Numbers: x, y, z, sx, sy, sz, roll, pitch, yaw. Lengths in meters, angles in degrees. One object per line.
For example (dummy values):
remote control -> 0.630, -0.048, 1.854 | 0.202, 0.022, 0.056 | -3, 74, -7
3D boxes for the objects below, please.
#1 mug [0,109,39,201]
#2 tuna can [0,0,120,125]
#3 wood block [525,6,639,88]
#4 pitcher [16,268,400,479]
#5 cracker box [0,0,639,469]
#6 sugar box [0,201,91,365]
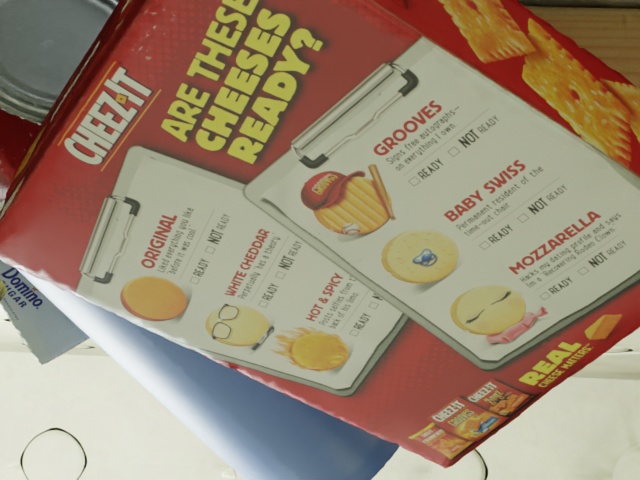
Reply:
mug -> -0.168, -0.046, 0.503 | 0.082, 0.117, 0.093 | -7, -161, 18
tuna can -> -0.097, -0.083, 0.408 | 0.086, 0.033, 0.086 | 1, 144, 0
wood block -> 0.131, -0.048, 0.486 | 0.206, 0.091, 0.090 | 2, 169, 1
pitcher -> -0.050, 0.040, 0.605 | 0.149, 0.145, 0.242 | -39, 123, 7
cracker box -> 0.016, -0.018, 0.388 | 0.213, 0.072, 0.164 | 29, 128, -21
sugar box -> -0.187, 0.011, 0.687 | 0.048, 0.093, 0.176 | -30, -164, -5
